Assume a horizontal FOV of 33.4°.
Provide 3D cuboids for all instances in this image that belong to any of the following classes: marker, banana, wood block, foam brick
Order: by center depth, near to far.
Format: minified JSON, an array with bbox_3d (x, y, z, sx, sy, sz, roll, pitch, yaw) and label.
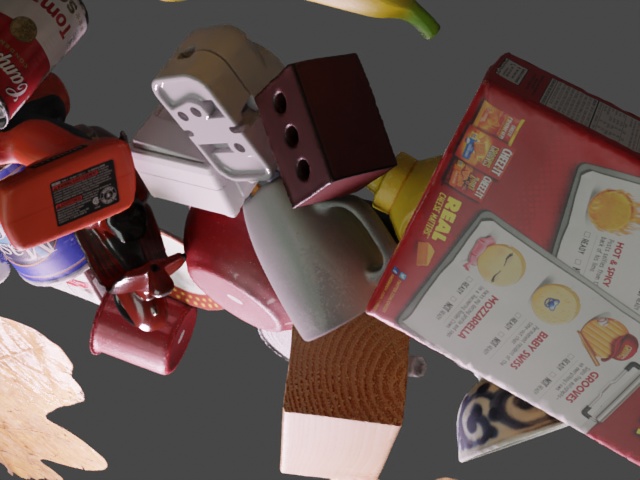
[{"bbox_3d":[-0.030,-0.150,0.609,0.198,0.037,0.069,17,148,27],"label":"banana"},{"bbox_3d":[0.003,-0.068,0.655,0.053,0.051,0.078,-32,75,57],"label":"foam brick"},{"bbox_3d":[0.017,0.133,0.886,0.091,0.090,0.206,6,156,0],"label":"wood block"},{"bbox_3d":[0.048,0.114,0.978,0.121,0.020,0.020,-6,135,49],"label":"marker"}]

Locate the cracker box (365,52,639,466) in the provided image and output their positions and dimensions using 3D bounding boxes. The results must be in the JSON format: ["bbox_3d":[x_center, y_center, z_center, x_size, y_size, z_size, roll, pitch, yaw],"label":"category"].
[{"bbox_3d":[0.156,0.018,0.592,0.214,0.072,0.164,28,122,7],"label":"cracker box"}]

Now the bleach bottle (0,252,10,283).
[{"bbox_3d":[-0.382,-0.031,1.050,0.251,0.068,0.102,34,160,38],"label":"bleach bottle"}]

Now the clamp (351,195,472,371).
[{"bbox_3d":[0.066,0.028,0.800,0.210,0.036,0.165,28,153,3],"label":"clamp"}]

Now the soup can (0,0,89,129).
[{"bbox_3d":[-0.218,-0.137,0.750,0.068,0.102,0.068,24,151,14],"label":"soup can"}]

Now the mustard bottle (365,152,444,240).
[{"bbox_3d":[0.108,-0.004,0.681,0.191,0.058,0.096,29,143,7],"label":"mustard bottle"}]

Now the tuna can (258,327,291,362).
[{"bbox_3d":[-0.012,0.087,0.978,0.086,0.033,0.086,24,152,14],"label":"tuna can"}]

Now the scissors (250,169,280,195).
[{"bbox_3d":[-0.006,0.001,0.851,0.201,0.016,0.096,38,154,-11],"label":"scissors"}]

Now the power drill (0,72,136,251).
[{"bbox_3d":[-0.237,-0.060,0.776,0.188,0.184,0.057,33,139,40],"label":"power drill"}]

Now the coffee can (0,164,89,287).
[{"bbox_3d":[-0.260,-0.041,0.949,0.103,0.102,0.140,12,146,33],"label":"coffee can"}]

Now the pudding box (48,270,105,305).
[{"bbox_3d":[-0.268,0.015,1.119,0.090,0.039,0.113,18,147,27],"label":"pudding box"}]

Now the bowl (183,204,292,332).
[{"bbox_3d":[-0.056,0.028,0.880,0.162,0.055,0.162,30,161,11],"label":"bowl"}]

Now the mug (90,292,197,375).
[{"bbox_3d":[-0.175,0.087,1.098,0.081,0.093,0.117,20,-176,7],"label":"mug"}]
